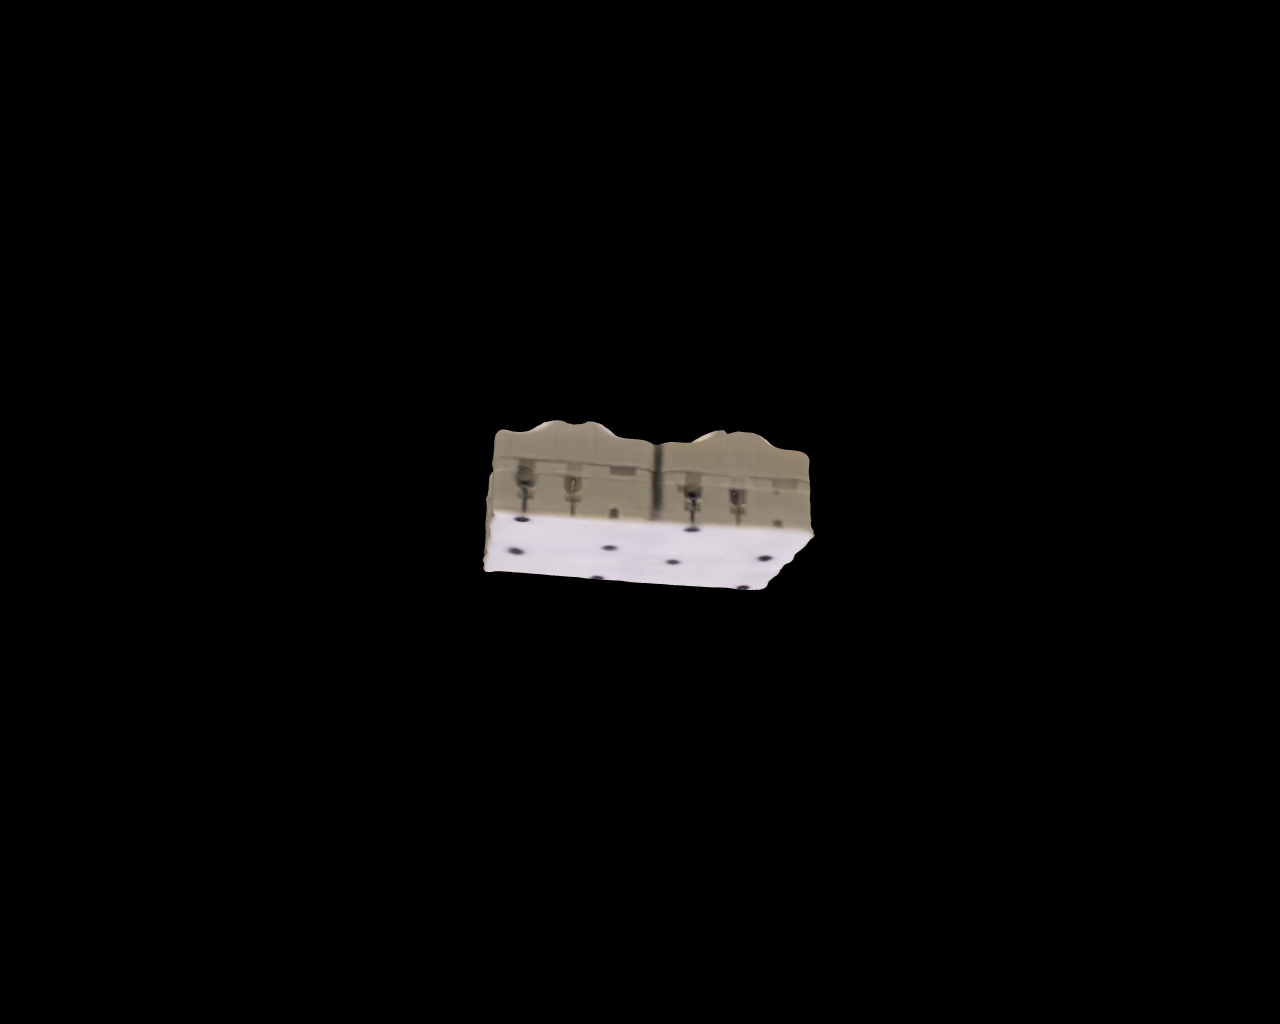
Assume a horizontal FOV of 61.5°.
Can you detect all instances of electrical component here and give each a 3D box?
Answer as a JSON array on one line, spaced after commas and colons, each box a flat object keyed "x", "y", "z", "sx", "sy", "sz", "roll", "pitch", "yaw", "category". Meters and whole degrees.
[{"x": 0.001, "y": -0.003, "z": 0.650, "sx": 0.186, "sy": 0.060, "sz": 0.105, "roll": 4, "pitch": -23, "yaw": -9, "category": "electrical component"}]
